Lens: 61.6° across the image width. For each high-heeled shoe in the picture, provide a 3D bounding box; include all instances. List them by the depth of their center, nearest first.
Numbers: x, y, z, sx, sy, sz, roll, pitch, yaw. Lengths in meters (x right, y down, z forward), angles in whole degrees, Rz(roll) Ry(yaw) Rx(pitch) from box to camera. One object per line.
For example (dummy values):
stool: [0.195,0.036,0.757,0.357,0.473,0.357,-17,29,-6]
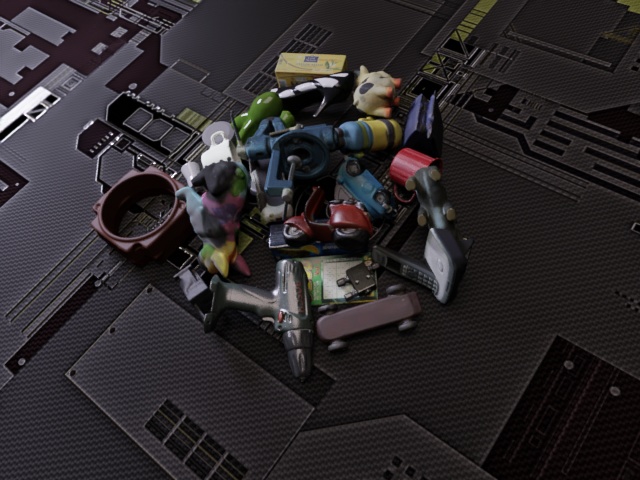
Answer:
high-heeled shoe: [-0.034,-0.368,1.301,0.249,0.086,0.145,28,78,38]

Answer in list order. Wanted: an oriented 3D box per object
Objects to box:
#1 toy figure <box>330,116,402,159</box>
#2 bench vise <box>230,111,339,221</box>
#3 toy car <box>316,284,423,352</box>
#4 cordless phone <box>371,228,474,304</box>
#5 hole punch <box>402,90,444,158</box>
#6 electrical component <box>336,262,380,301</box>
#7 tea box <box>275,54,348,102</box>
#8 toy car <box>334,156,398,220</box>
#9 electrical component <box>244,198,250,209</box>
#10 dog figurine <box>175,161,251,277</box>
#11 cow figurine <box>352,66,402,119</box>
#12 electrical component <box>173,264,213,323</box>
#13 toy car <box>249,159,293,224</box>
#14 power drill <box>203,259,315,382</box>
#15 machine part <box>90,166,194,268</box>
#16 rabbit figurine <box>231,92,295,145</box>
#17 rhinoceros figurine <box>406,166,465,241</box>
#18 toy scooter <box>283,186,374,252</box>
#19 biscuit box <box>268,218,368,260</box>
toy figure: [0.102,-0.225,1.189,0.180,0.082,0.089,-13,32,-37]
bench vise: [-0.076,-0.164,1.089,0.224,0.128,0.241,2,47,4]
toy car: [0.091,0.147,1.016,0.202,0.053,0.089,-17,73,-1]
cordless phone: [0.185,0.028,1.015,0.184,0.146,0.089,23,57,20]
hole punch: [0.224,-0.251,1.201,0.092,0.115,0.142,3,60,21]
electrical component: [0.082,0.079,1.057,0.094,0.021,0.063,-26,58,-8]
tea box: [-0.017,-0.405,1.339,0.170,0.098,0.068,7,62,12]
toy car: [0.087,-0.094,1.142,0.103,0.109,0.162,-42,71,11]
electrical component: [-0.208,-0.098,1.223,0.102,0.045,0.078,4,32,9]
dog figurine: [-0.195,-0.030,1.112,0.191,0.108,0.219,-34,72,26]
cow figurine: [0.126,-0.350,1.267,0.127,0.085,0.195,11,33,12]
electrical component: [-0.241,0.114,1.081,0.048,0.074,0.119,-37,56,-12]
toy car: [-0.107,-0.121,1.162,0.073,0.056,0.202,-10,52,-9]
power drill: [-0.113,0.145,1.018,0.207,0.086,0.232,2,69,2]
machine part: [-0.390,-0.057,1.204,0.201,0.087,0.201,31,71,24]
rabbit figurine: [-0.123,-0.268,1.233,0.159,0.170,0.121,-20,58,-3]
rhinoceros figurine: [0.230,-0.053,1.059,0.073,0.112,0.190,-21,89,15]
toy scooter: [0.020,-0.048,1.064,0.184,0.075,0.135,3,59,16]
biscuit box: [-0.002,-0.003,1.118,0.203,0.059,0.063,-5,58,8]
